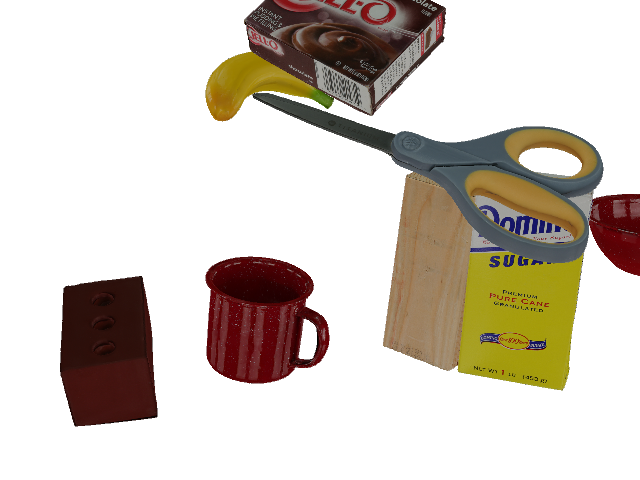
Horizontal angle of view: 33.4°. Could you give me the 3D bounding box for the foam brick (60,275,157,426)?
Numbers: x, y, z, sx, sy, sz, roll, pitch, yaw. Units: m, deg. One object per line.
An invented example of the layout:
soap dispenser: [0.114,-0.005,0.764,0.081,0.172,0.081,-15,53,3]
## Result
foam brick: [-0.132,0.069,0.668,0.053,0.051,0.078,-7,39,-7]

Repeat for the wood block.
wood block: [0.140,0.026,1.192,0.090,0.206,0.090,19,25,28]

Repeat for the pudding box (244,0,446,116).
pudding box: [0.018,-0.148,0.750,0.114,0.090,0.039,33,-24,21]

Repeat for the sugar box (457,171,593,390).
sugar box: [0.169,0.032,0.886,0.093,0.176,0.048,8,24,15]

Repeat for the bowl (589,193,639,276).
bowl: [0.337,-0.001,1.052,0.162,0.055,0.162,0,17,0]

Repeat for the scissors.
scissors: [0.067,-0.056,0.587,0.202,0.016,0.096,35,57,25]

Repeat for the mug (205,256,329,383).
mug: [-0.045,0.073,0.920,0.117,0.081,0.093,17,26,21]

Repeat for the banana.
banana: [-0.055,-0.143,0.967,0.070,0.037,0.197,36,27,19]
